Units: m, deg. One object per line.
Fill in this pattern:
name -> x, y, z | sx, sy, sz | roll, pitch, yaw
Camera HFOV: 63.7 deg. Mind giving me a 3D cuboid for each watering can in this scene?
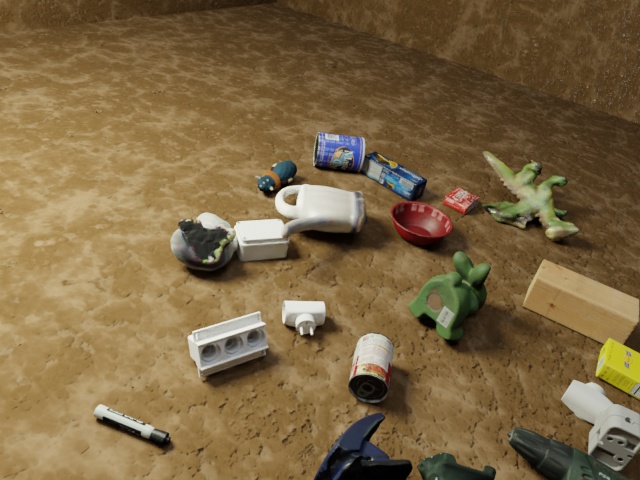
watering can -> 0.004, -0.061, 1.219 | 0.224, 0.102, 0.353 | 8, 22, -5

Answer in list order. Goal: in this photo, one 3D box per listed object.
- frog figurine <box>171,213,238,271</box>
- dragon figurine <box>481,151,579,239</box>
frog figurine -> -0.247, 0.003, 1.104 | 0.138, 0.122, 0.159 | -8, 2, -14
dragon figurine -> 0.578, -0.129, 1.512 | 0.245, 0.119, 0.416 | -25, 47, -31
